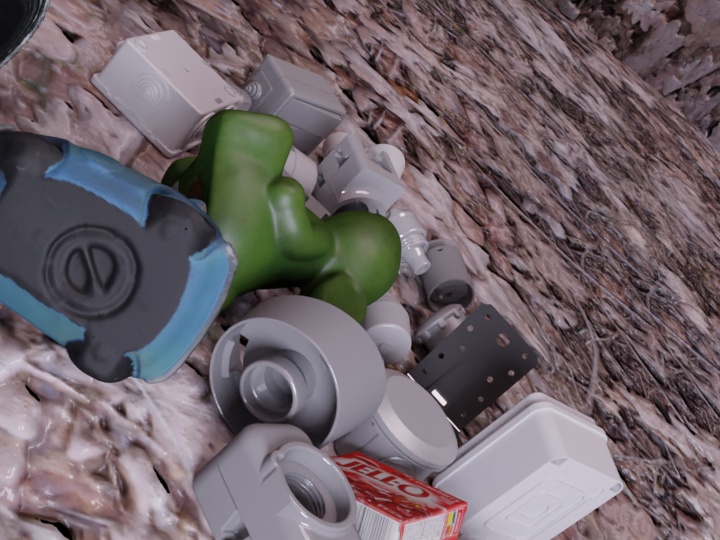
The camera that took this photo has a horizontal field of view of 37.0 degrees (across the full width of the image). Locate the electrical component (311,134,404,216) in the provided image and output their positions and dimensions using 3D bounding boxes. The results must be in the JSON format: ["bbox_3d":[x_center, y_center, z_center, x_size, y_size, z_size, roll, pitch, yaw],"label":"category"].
[{"bbox_3d":[-0.013,-0.058,0.903,0.050,0.089,0.055,25,31,-38],"label":"electrical component"}]

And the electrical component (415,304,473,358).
[{"bbox_3d":[0.080,0.063,0.917,0.062,0.048,0.048,56,25,6],"label":"electrical component"}]

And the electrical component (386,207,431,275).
[{"bbox_3d":[0.043,-0.024,0.996,0.043,0.043,0.062,9,44,-53],"label":"electrical component"}]

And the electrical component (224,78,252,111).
[{"bbox_3d":[-0.127,-0.154,0.940,0.061,0.035,0.035,34,26,-19],"label":"electrical component"}]

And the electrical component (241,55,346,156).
[{"bbox_3d":[-0.069,-0.149,0.992,0.096,0.062,0.061,11,41,-52],"label":"electrical component"}]

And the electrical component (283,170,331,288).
[{"bbox_3d":[-0.063,-0.037,0.835,0.089,0.050,0.055,44,24,-4],"label":"electrical component"}]

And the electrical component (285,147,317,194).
[{"bbox_3d":[-0.069,-0.080,0.893,0.047,0.055,0.055,29,29,-40],"label":"electrical component"}]

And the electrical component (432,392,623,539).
[{"bbox_3d":[0.115,0.146,0.755,0.078,0.113,0.057,28,32,-33],"label":"electrical component"}]

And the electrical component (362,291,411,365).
[{"bbox_3d":[0.019,0.041,0.856,0.040,0.040,0.078,35,26,-21],"label":"electrical component"}]

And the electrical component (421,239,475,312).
[{"bbox_3d":[0.078,0.000,1.013,0.043,0.043,0.081,31,27,-29],"label":"electrical component"}]

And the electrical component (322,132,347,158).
[{"bbox_3d":[-0.017,-0.105,1.032,0.044,0.044,0.065,34,22,-25],"label":"electrical component"}]

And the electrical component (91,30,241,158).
[{"bbox_3d":[-0.153,-0.145,0.867,0.100,0.048,0.099,45,24,0],"label":"electrical component"}]

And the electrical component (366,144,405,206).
[{"bbox_3d":[0.023,-0.091,1.074,0.044,0.044,0.065,35,31,-21],"label":"electrical component"}]

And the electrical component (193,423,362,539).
[{"bbox_3d":[-0.042,0.133,0.588,0.054,0.059,0.095,12,40,-51],"label":"electrical component"}]

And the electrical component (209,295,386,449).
[{"bbox_3d":[-0.040,0.065,0.658,0.099,0.099,0.064,48,30,6],"label":"electrical component"}]

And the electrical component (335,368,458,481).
[{"bbox_3d":[0.024,0.112,0.738,0.080,0.051,0.080,36,25,-20],"label":"electrical component"}]
